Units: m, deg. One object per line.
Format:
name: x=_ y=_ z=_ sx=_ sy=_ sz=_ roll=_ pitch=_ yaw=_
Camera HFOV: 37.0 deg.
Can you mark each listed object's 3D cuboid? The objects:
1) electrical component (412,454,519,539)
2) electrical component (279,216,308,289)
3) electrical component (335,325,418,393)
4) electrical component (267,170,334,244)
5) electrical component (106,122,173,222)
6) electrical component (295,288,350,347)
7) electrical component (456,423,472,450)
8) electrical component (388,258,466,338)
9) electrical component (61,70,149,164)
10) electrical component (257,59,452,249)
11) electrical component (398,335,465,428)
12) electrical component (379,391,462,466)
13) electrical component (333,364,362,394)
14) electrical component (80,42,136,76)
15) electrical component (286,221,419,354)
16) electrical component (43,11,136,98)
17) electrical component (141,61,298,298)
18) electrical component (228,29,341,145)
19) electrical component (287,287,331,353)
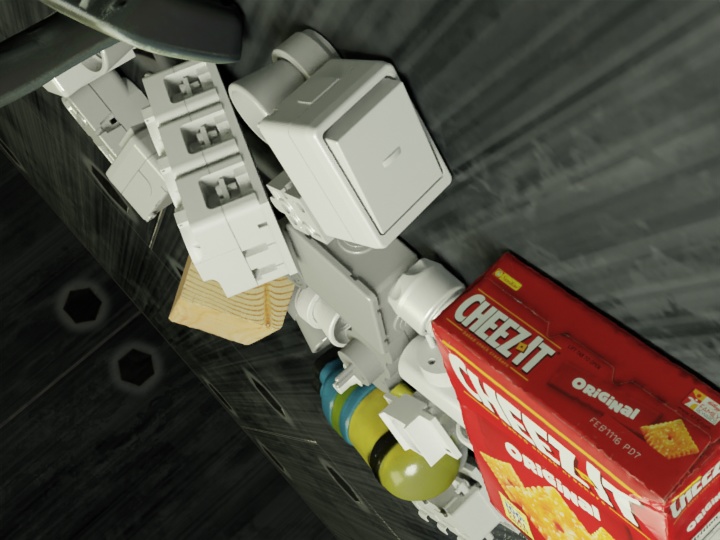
electrical component: x=0.089 y=0.208 z=1.004 sx=0.078 sy=0.063 sz=0.121 roll=54 pitch=165 yaw=-18
electrical component: x=-0.044 y=-0.021 z=0.839 sx=0.055 sy=0.047 sz=0.055 roll=45 pitch=165 yaw=15
electrical component: x=0.008 y=0.067 z=0.861 sx=0.052 sy=0.074 sz=0.138 roll=45 pitch=165 yaw=16
electrical component: x=-0.019 y=-0.052 z=0.672 sx=0.066 sy=0.055 sz=0.048 roll=27 pitch=154 yaw=54
electrical component: x=-0.156 y=-0.097 z=0.896 sx=0.061 sy=0.096 sz=0.062 roll=49 pitch=136 yaw=-1
electrical component: x=-0.024 y=0.034 z=0.928 sx=0.055 sy=0.045 sz=0.045 roll=36 pitch=161 yaw=41
electrical component: x=0.105 y=0.131 z=0.809 sx=0.044 sy=0.044 sz=0.065 roll=30 pitch=161 yaw=51
electrical component: x=0.052 y=0.025 z=0.686 sx=0.062 sy=0.043 sz=0.043 roll=42 pitch=164 yaw=20
electrical component: x=-0.237 y=-0.149 z=1.053 sx=0.095 sy=0.059 sz=0.054 roll=53 pitch=165 yaw=-14
electrical component: x=0.004 y=-0.057 z=0.574 sx=0.061 sy=0.061 sz=0.096 roll=17 pitch=146 yaw=51
electrical component: x=0.063 y=0.070 z=0.768 sx=0.077 sy=0.043 sz=0.079 roll=36 pitch=161 yaw=40
electrical component: x=0.058 y=0.114 z=0.855 sx=0.042 sy=0.064 sz=0.081 roll=57 pitch=163 yaw=-22
electrical component: x=0.002 y=0.085 z=0.946 sx=0.035 sy=0.061 sz=0.035 roll=45 pitch=165 yaw=15
electrical component: x=-0.178 y=-0.178 z=0.796 sx=0.044 sy=0.065 sz=0.044 roll=30 pitch=142 yaw=27
electrical component: x=0.000 y=0.000 z=0.762 sx=0.100 sy=0.048 sz=0.099 roll=42 pitch=164 yaw=26
electrical component: x=-0.242 y=-0.184 z=0.903 sx=0.062 sy=0.096 sz=0.061 roll=25 pitch=152 yaw=57
electrical component: x=-0.105 y=-0.067 z=0.766 sx=0.089 sy=0.062 sz=0.150 roll=72 pitch=176 yaw=-57
electrical component: x=-0.039 y=-0.102 z=0.604 sx=0.045 sy=0.055 sz=0.045 roll=45 pitch=166 yaw=15
electrical component: x=-0.046 y=0.040 z=1.017 sx=0.065 sy=0.044 sz=0.044 roll=52 pitch=166 yaw=9
